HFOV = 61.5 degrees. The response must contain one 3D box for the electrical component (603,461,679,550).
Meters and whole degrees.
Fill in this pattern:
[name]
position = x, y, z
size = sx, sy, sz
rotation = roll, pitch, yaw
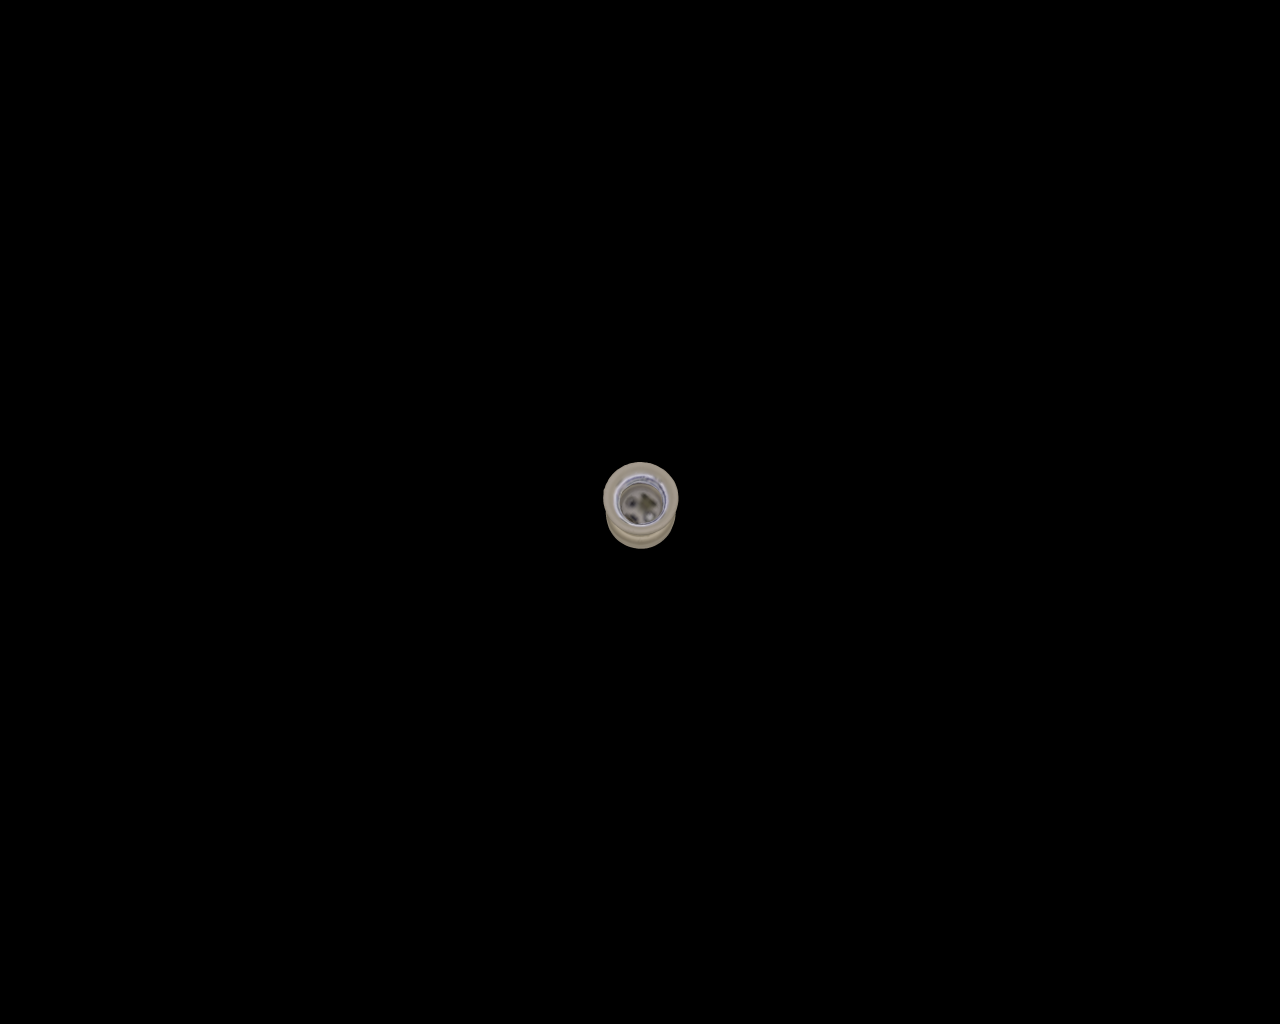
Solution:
[electrical component]
position = 0.001, -0.003, 0.650
size = 0.045, 0.045, 0.055
rotation = 0, -13, 0
